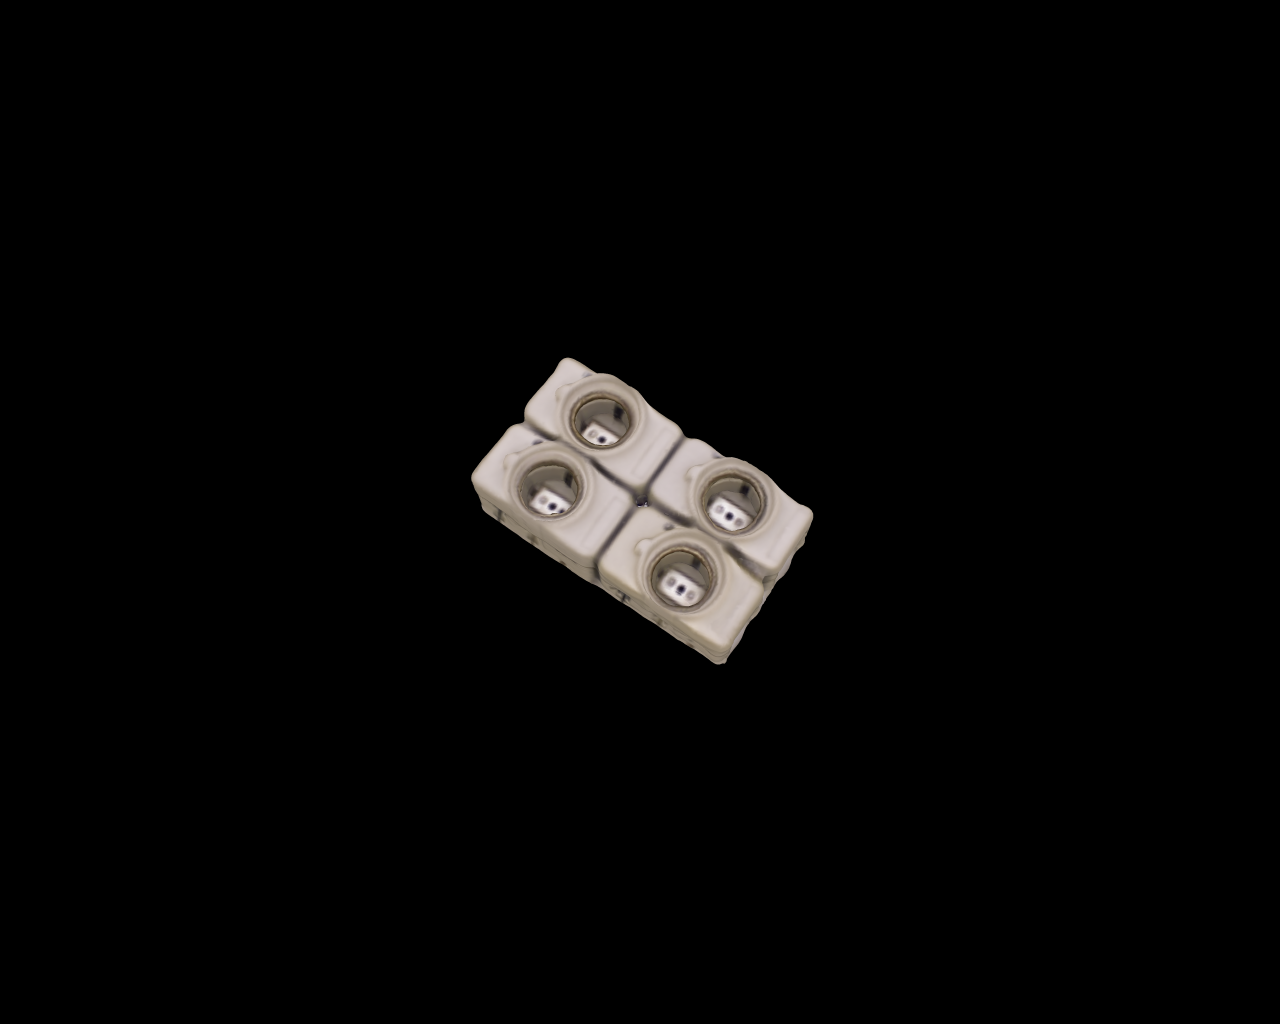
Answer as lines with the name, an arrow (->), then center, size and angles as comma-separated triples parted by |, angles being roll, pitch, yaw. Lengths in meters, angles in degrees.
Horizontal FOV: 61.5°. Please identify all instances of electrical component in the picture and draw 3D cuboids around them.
electrical component -> 0.001, -0.003, 0.650 | 0.186, 0.105, 0.060 | 33, -16, 11
